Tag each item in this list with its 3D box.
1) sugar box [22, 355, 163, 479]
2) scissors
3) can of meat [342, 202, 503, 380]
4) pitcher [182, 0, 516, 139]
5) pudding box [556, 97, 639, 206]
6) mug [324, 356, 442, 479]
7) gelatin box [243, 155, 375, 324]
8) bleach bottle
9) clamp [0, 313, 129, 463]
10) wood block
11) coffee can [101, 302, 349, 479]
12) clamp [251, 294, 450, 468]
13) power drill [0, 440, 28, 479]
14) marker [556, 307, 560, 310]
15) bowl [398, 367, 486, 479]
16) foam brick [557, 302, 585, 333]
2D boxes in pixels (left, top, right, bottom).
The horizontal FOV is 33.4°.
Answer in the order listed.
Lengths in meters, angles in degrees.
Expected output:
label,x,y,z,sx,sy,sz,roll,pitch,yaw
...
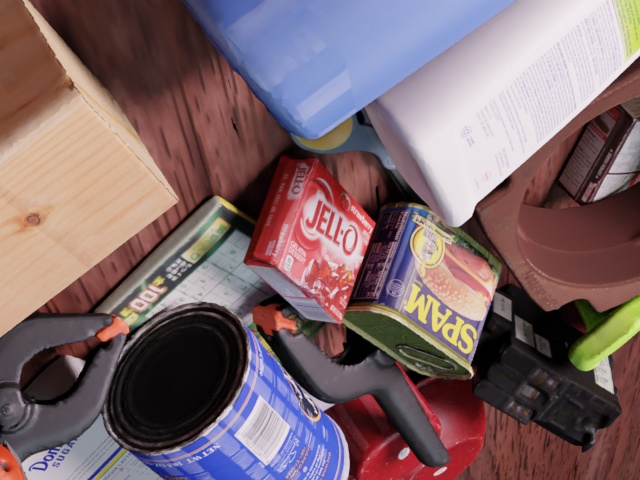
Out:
label,x,y,z,sx,sy,sz,roll,pitch,yaw
sugar box,-0.137,0.140,0.727,0.093,0.048,0.176,-45,142,9
scissors,0.027,-0.052,0.671,0.096,0.016,0.202,-26,144,-12
can of meat,0.069,0.034,0.712,0.102,0.058,0.084,36,65,-32
pitcher,0.049,-0.165,0.475,0.243,0.149,0.145,-37,161,7
pudding box,0.248,-0.072,0.819,0.113,0.039,0.090,-10,136,-33
mug,0.035,0.150,0.854,0.117,0.082,0.093,-41,146,5
gelatin box,-0.004,0.001,0.654,0.089,0.030,0.073,46,58,-52
bleach bottle,0.145,-0.120,0.592,0.251,0.068,0.102,-38,146,-1
clamp,-0.189,0.091,0.607,0.171,0.039,0.120,-46,109,-14
wood block,-0.181,-0.003,0.481,0.206,0.090,0.090,-37,145,1
coffee can,-0.056,0.119,0.673,0.103,0.103,0.140,-37,134,0
clamp,0.044,0.063,0.752,0.209,0.036,0.164,25,79,-39
power drill,-0.212,0.099,0.442,0.184,0.057,0.187,-28,144,-12
marker,0.221,0.012,0.910,0.020,0.020,0.121,-10,138,-33
bowl,0.095,0.187,0.963,0.162,0.055,0.162,-27,149,-18
foam brick,0.224,0.094,0.981,0.051,0.053,0.078,-14,138,-30
